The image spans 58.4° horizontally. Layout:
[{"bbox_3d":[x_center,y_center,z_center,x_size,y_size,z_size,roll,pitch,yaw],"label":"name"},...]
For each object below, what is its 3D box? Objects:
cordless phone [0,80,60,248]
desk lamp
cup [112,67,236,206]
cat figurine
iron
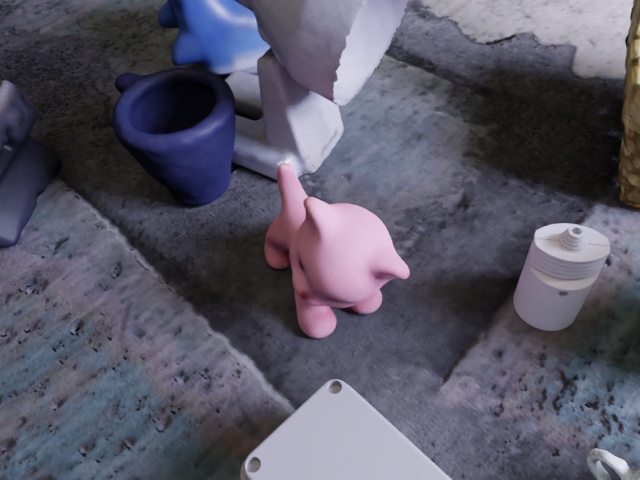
[{"bbox_3d":[-0.289,-0.090,0.428,0.094,0.185,0.147,-3,52,3],"label":"cordless phone"},{"bbox_3d":[-0.031,-0.149,0.433,0.202,0.214,0.118,22,57,21],"label":"desk lamp"},{"bbox_3d":[-0.116,-0.080,0.463,0.117,0.095,0.092,33,61,27],"label":"cup"},{"bbox_3d":[0.003,0.001,0.373,0.067,0.118,0.127,-24,54,-13],"label":"cat figurine"},{"bbox_3d":[-0.040,-0.265,0.572,0.258,0.142,0.118,-19,53,-10],"label":"iron"}]
